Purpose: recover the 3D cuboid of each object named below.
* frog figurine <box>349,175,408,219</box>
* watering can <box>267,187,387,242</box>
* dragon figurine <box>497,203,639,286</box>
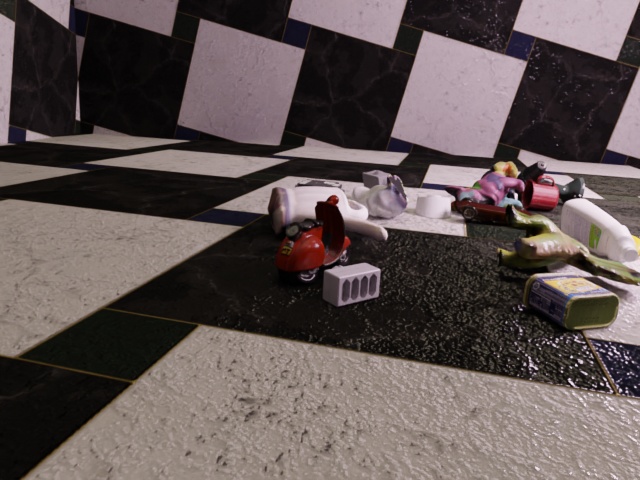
[{"bbox_3d":[0.148,-0.100,1.374,0.158,0.122,0.140,-30,11,23],"label":"frog figurine"},{"bbox_3d":[0.003,-0.056,1.121,0.224,0.103,0.351,-1,15,-12],"label":"watering can"},{"bbox_3d":[0.438,0.024,0.899,0.243,0.121,0.412,15,10,13],"label":"dragon figurine"}]
